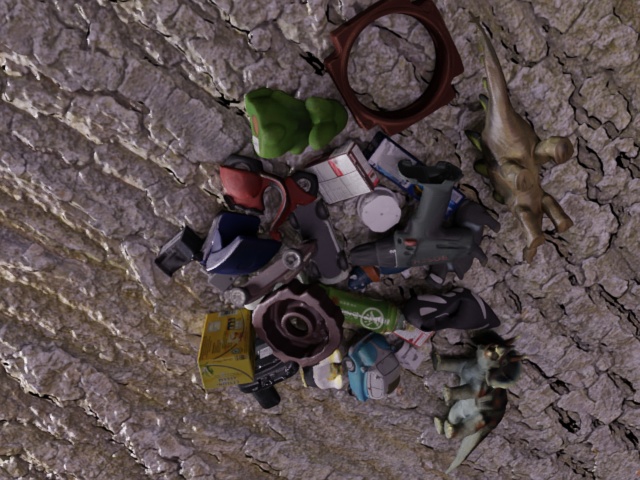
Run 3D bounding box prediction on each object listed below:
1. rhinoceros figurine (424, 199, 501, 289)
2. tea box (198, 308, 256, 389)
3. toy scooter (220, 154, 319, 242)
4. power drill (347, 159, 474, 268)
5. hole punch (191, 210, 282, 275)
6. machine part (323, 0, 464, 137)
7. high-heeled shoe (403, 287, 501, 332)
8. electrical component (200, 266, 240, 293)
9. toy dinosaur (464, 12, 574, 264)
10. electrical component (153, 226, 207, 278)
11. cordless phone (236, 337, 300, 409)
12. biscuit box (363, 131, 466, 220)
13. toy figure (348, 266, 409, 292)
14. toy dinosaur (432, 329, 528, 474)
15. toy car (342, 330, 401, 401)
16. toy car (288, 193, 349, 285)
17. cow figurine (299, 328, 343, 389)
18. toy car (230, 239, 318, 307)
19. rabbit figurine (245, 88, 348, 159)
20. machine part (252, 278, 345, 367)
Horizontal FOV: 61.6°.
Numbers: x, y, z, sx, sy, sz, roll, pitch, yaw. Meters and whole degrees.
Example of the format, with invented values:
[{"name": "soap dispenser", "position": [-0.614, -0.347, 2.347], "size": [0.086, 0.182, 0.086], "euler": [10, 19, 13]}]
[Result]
[{"name": "rhinoceros figurine", "position": [0.274, 0.013, 1.063], "size": [0.112, 0.073, 0.190], "euler": [18, 110, -14]}, {"name": "tea box", "position": [-0.178, 0.207, 1.051], "size": [0.098, 0.170, 0.068], "euler": [-8, 115, 0]}, {"name": "toy scooter", "position": [-0.100, -0.073, 0.968], "size": [0.184, 0.075, 0.135], "euler": [16, 98, 1]}, {"name": "power drill", "position": [0.167, -0.037, 0.965], "size": [0.232, 0.086, 0.207], "euler": [1, 119, 0]}, {"name": "hole punch", "position": [-0.147, 0.019, 0.991], "size": [0.142, 0.092, 0.115], "euler": [5, 116, -52]}, {"name": "machine part", "position": [0.124, -0.294, 0.909], "size": [0.201, 0.087, 0.201], "euler": [-30, 111, 8]}, {"name": "high-heeled shoe", "position": [0.279, 0.160, 1.088], "size": [0.249, 0.145, 0.086], "euler": [17, 112, -11]}, {"name": "electrical component", "position": [-0.188, 0.069, 1.071], "size": [0.094, 0.021, 0.063], "euler": [41, 104, -19]}, {"name": "toy dinosaur", "position": [0.328, -0.149, 0.924], "size": [0.105, 0.199, 0.470], "euler": [-24, 124, -5]}, {"name": "electrical component", "position": [-0.251, 0.011, 1.011], "size": [0.119, 0.075, 0.047], "euler": [-36, 113, 14]}, {"name": "cordless phone", "position": [-0.103, 0.295, 1.158], "size": [0.147, 0.089, 0.184], "euler": [-24, 125, 3]}, {"name": "biscuit box", "position": [0.175, -0.119, 1.002], "size": [0.202, 0.063, 0.059], "euler": [33, 105, -18]}, {"name": "toy figure", "position": [0.124, 0.054, 1.076], "size": [0.154, 0.058, 0.064], "euler": [-25, 108, 10]}, {"name": "toy dinosaur", "position": [0.358, 0.355, 1.203], "size": [0.192, 0.131, 0.404], "euler": [-8, 120, -1]}, {"name": "toy car", "position": [0.116, 0.278, 1.130], "size": [0.109, 0.103, 0.161], "euler": [-25, 124, -37]}, {"name": "toy car", "position": [-0.002, -0.003, 1.040], "size": [0.074, 0.056, 0.201], "euler": [-19, 113, 10]}, {"name": "cow figurine", "position": [-0.002, 0.240, 1.141], "size": [0.098, 0.068, 0.167], "euler": [-6, 113, 4]}, {"name": "toy car", "position": [-0.081, 0.063, 0.998], "size": [0.202, 0.089, 0.053], "euler": [-34, 87, 23]}, {"name": "rabbit figurine", "position": [-0.028, -0.207, 0.911], "size": [0.170, 0.159, 0.121], "euler": [-14, 105, -16]}, {"name": "machine part", "position": [-0.039, 0.160, 1.042], "size": [0.180, 0.056, 0.179], "euler": [8, 116, 16]}]
